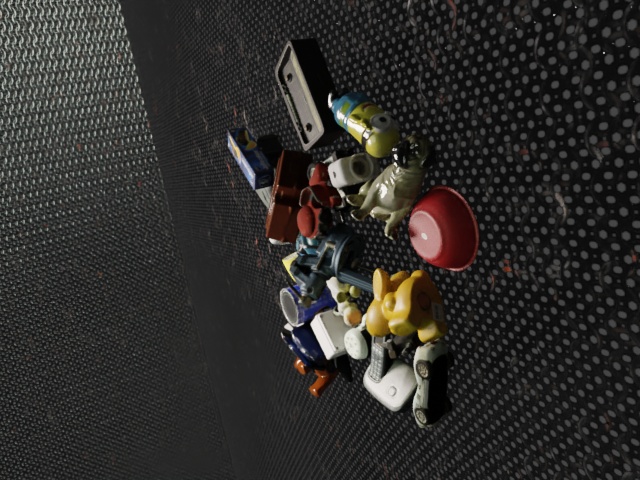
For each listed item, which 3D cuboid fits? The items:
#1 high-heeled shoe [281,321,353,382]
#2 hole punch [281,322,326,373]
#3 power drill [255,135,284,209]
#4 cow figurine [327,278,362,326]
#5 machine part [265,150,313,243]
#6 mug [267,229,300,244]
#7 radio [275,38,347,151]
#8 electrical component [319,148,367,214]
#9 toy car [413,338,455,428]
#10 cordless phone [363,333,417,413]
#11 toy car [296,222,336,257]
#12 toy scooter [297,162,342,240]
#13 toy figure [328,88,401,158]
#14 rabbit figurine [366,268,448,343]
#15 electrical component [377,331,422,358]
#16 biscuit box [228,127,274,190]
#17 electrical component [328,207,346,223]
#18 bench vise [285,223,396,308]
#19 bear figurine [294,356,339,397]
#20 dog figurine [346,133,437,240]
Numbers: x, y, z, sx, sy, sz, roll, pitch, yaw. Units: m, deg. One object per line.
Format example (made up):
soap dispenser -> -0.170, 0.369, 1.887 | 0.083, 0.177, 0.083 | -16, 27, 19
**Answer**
high-heeled shoe -> -0.011, 0.302, 1.478 | 0.249, 0.145, 0.086 | 65, -179, 39
hole punch -> -0.016, 0.271, 1.395 | 0.092, 0.115, 0.142 | -48, 61, 10
power drill -> -0.159, -0.210, 1.568 | 0.232, 0.086, 0.207 | 62, 147, 25
cow figurine -> 0.055, 0.131, 1.339 | 0.098, 0.068, 0.167 | 156, 104, -70
machine part -> -0.080, -0.110, 1.356 | 0.201, 0.087, 0.201 | 107, 171, -49
mug -> -0.087, -0.028, 1.492 | 0.081, 0.107, 0.109 | 68, 156, 8
radio -> -0.023, -0.328, 1.231 | 0.131, 0.073, 0.229 | -36, 71, 63
electrical component -> 0.052, -0.129, 1.216 | 0.115, 0.058, 0.134 | -19, 88, 66
toy car -> 0.227, 0.292, 1.087 | 0.056, 0.073, 0.201 | 30, 130, 51
cordless phone -> 0.165, 0.272, 1.196 | 0.147, 0.089, 0.184 | 30, 126, 56
toy car -> -0.003, -0.004, 1.364 | 0.161, 0.109, 0.103 | 156, 123, -80
toy scooter -> 0.003, -0.073, 1.186 | 0.135, 0.075, 0.183 | -134, 46, -55
toy figure -> 0.088, -0.234, 1.060 | 0.180, 0.082, 0.089 | 43, 160, 35
rabbit figurine -> 0.150, 0.135, 1.075 | 0.173, 0.122, 0.162 | -39, 54, 49
electrical component -> 0.172, 0.210, 1.130 | 0.078, 0.102, 0.045 | -27, 95, 43
biscuit box -> -0.191, -0.225, 1.469 | 0.203, 0.059, 0.062 | 56, 152, 34
electrical component -> 0.022, -0.092, 1.309 | 0.075, 0.048, 0.119 | -8, 96, 65
bench vise -> 0.057, 0.071, 1.196 | 0.241, 0.223, 0.128 | 19, 145, 28
bear figurine -> -0.030, 0.363, 1.583 | 0.196, 0.132, 0.120 | 0, 119, 57
dog figurine -> 0.150, -0.119, 1.018 | 0.190, 0.121, 0.172 | -59, 17, 19
